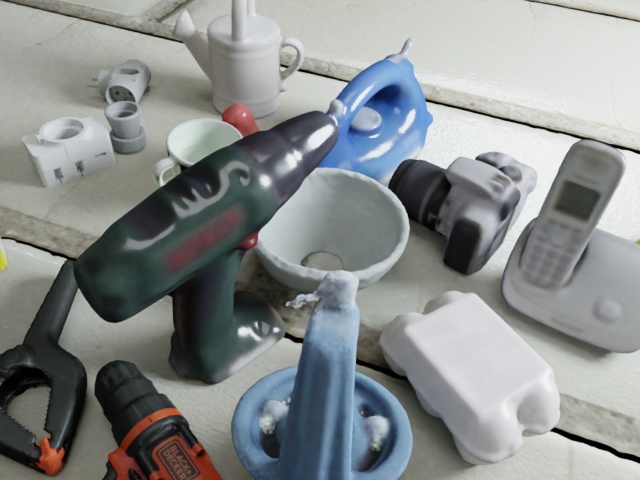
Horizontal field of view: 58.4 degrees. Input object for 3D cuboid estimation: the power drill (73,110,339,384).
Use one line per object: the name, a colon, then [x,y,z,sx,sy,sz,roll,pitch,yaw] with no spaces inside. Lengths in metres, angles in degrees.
power drill: [-0.078,0.016,0.477,0.230,0.208,0.075,-33,55,-32]

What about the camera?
camera: [0.156,-0.056,0.648,0.136,0.101,0.143,29,49,23]

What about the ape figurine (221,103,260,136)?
ape figurine: [-0.101,-0.126,0.706,0.076,0.092,0.077,-18,48,-22]

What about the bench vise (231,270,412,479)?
bench vise: [0.009,0.139,0.349,0.121,0.220,0.207,-5,45,-9]

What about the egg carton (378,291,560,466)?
egg carton: [0.127,0.114,0.493,0.107,0.069,0.150,-23,50,-25]

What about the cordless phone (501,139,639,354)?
cordless phone: [0.262,0.006,0.532,0.147,0.185,0.094,23,47,18]

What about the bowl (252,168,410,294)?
bowl: [0.005,0.002,0.594,0.167,0.075,0.167,2,44,-2]

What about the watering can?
watering can: [-0.111,-0.273,0.783,0.173,0.194,0.100,-10,46,-14]

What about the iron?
iron: [0.046,-0.142,0.698,0.118,0.141,0.259,27,48,22]

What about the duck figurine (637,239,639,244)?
duck figurine: [0.396,-0.001,0.622,0.105,0.086,0.077,-27,52,-28]
